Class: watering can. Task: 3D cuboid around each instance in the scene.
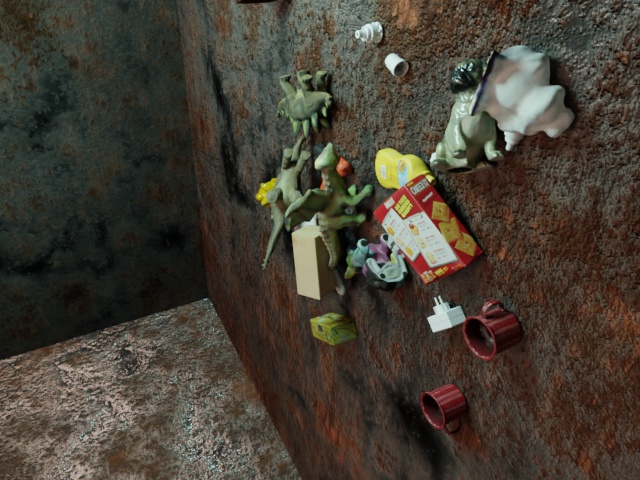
[{"bbox_3d":[-0.002,0.004,1.707,0.104,0.346,0.224,-13,8,-26],"label":"watering can"}]

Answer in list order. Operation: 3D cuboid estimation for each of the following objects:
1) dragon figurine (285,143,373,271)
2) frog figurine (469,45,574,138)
[{"bbox_3d":[0.004,-0.073,1.447,0.243,0.403,0.124,0,28,-32],"label":"dragon figurine"},{"bbox_3d":[0.343,-0.241,0.851,0.160,0.135,0.124,24,20,12],"label":"frog figurine"}]
